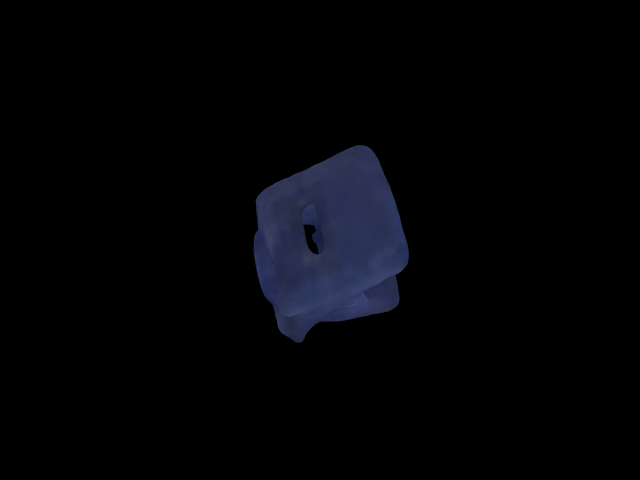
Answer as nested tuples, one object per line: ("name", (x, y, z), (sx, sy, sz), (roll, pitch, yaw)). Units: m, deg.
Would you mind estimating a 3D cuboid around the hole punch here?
("hole punch", (0.004, 0.001, 0.400), (0.101, 0.091, 0.108), (-11, 60, -6))
